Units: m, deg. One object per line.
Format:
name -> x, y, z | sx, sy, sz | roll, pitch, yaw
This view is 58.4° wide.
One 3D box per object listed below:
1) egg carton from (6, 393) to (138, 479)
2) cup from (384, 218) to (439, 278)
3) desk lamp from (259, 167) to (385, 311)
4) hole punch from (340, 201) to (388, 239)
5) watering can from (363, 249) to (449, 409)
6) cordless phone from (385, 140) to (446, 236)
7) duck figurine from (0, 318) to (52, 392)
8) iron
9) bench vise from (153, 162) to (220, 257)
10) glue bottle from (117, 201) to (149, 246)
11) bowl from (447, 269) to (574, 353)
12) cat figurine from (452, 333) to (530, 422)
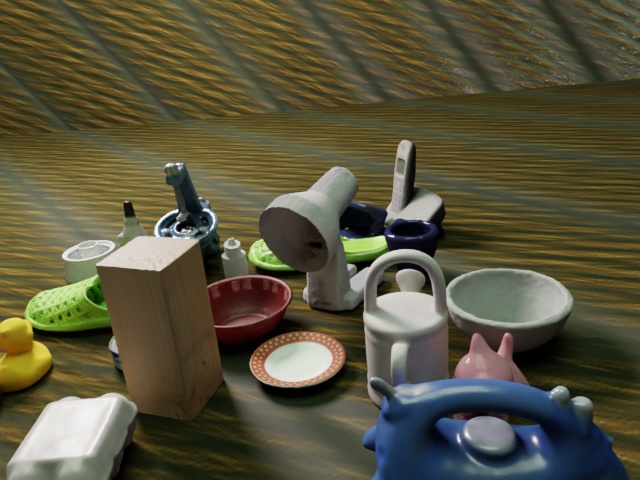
egg carton -> -0.262, 0.228, 0.616 | 0.107, 0.069, 0.150 | -5, 23, 0
cup -> 0.154, 0.018, 0.993 | 0.092, 0.095, 0.117 | -10, 23, -11
desk lamp -> 0.008, 0.003, 0.906 | 0.117, 0.214, 0.204 | 9, 27, 31
hole punch -> 0.077, -0.052, 1.184 | 0.108, 0.091, 0.101 | 10, 27, 33
watering can -> 0.101, 0.097, 0.686 | 0.101, 0.194, 0.172 | -8, 23, -7
cordless phone -> 0.188, -0.100, 1.152 | 0.094, 0.185, 0.147 | -15, 24, -21
duck figurine -> -0.429, 0.155, 0.808 | 0.077, 0.086, 0.104 | -7, 23, -4
iron -> 0.165, 0.184, 0.532 | 0.258, 0.141, 0.118 | -3, 23, 6
bench vise -> -0.261, -0.054, 1.096 | 0.121, 0.220, 0.207 | -10, 23, -12
glue bottle -> -0.323, 0.013, 1.010 | 0.078, 0.173, 0.037 | 2, 24, 16
bowl -> 0.256, 0.105, 0.787 | 0.167, 0.075, 0.167 | -4, 23, 2
cat figurine -> 0.189, 0.152, 0.635 | 0.067, 0.118, 0.128 | 12, 28, 36
